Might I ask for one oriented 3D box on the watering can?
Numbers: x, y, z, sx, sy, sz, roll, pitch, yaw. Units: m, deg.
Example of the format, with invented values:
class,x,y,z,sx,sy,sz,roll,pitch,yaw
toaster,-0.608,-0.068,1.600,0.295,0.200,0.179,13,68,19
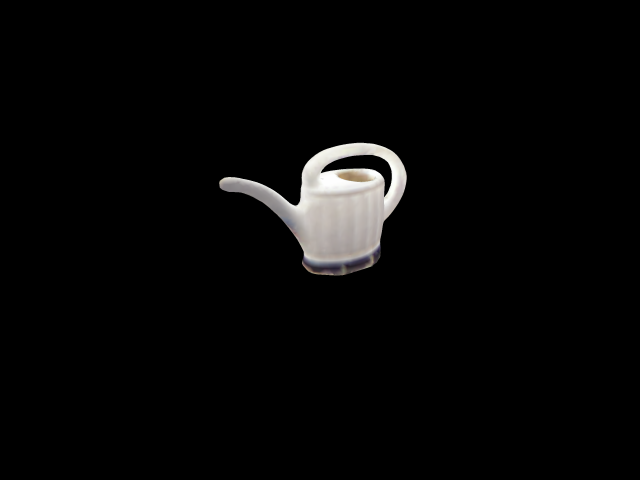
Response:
class,x,y,z,sx,sy,sz,roll,pitch,yaw
watering can,0.003,-0.043,0.850,0.350,0.220,0.105,-14,27,-29
